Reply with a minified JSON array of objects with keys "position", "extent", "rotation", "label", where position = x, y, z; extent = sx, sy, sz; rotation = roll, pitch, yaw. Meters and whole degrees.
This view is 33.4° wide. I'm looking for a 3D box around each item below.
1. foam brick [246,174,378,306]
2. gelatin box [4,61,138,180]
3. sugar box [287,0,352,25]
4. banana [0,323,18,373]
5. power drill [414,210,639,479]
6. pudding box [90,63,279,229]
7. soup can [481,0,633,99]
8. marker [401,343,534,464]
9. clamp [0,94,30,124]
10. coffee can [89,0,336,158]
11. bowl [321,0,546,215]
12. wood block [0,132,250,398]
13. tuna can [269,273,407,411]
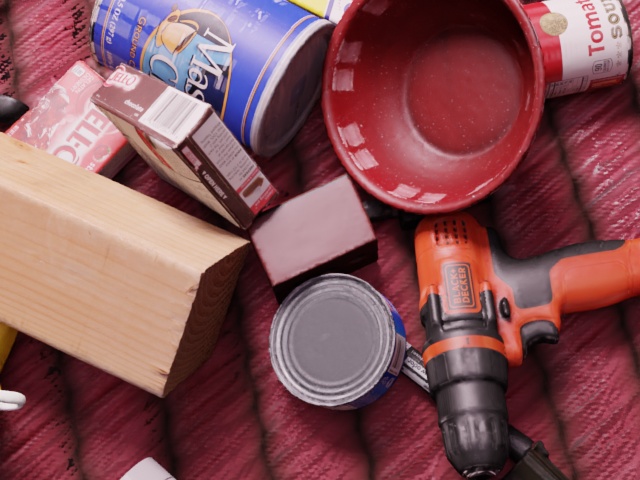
[{"position":[-0.005,0.001,0.718],"extent":[0.078,0.053,0.051],"rotation":[-25,72,-4],"label":"foam brick"},{"position":[-0.173,-0.073,0.763],"extent":[0.073,0.030,0.089],"rotation":[40,78,14],"label":"gelatin box"},{"position":[-0.011,-0.213,0.790],"extent":[0.176,0.048,0.093],"rotation":[27,83,14],"label":"sugar box"},{"position":[-0.228,0.131,0.691],"extent":[0.069,0.037,0.198],"rotation":[-7,66,8],"label":"banana"},{"position":[0.157,0.058,0.675],"extent":[0.187,0.057,0.184],"rotation":[-4,60,-1],"label":"power drill"},{"position":[-0.090,-0.062,0.701],"extent":[0.039,0.090,0.114],"rotation":[-48,44,-9],"label":"pudding box"},{"position":[0.158,-0.133,0.747],"extent":[0.102,0.068,0.068],"rotation":[-11,71,-2],"label":"soup can"},{"position":[0.090,0.104,0.696],"extent":[0.121,0.020,0.020],"rotation":[37,77,14],"label":"marker"},{"position":[-0.294,-0.114,0.778],"extent":[0.171,0.039,0.120],"rotation":[-25,67,1],"label":"clamp"},{"position":[-0.073,-0.134,0.740],"extent":[0.140,0.103,0.102],"rotation":[30,75,12],"label":"coffee can"},{"position":[0.081,-0.098,0.699],"extent":[0.162,0.055,0.162],"rotation":[4,97,34],"label":"bowl"},{"position":[-0.163,0.008,0.688],"extent":[0.206,0.090,0.091],"rotation":[24,107,10],"label":"wood block"},{"position":[0.012,0.067,0.692],"extent":[0.086,0.033,0.086],"rotation":[-6,73,20],"label":"tuna can"}]
